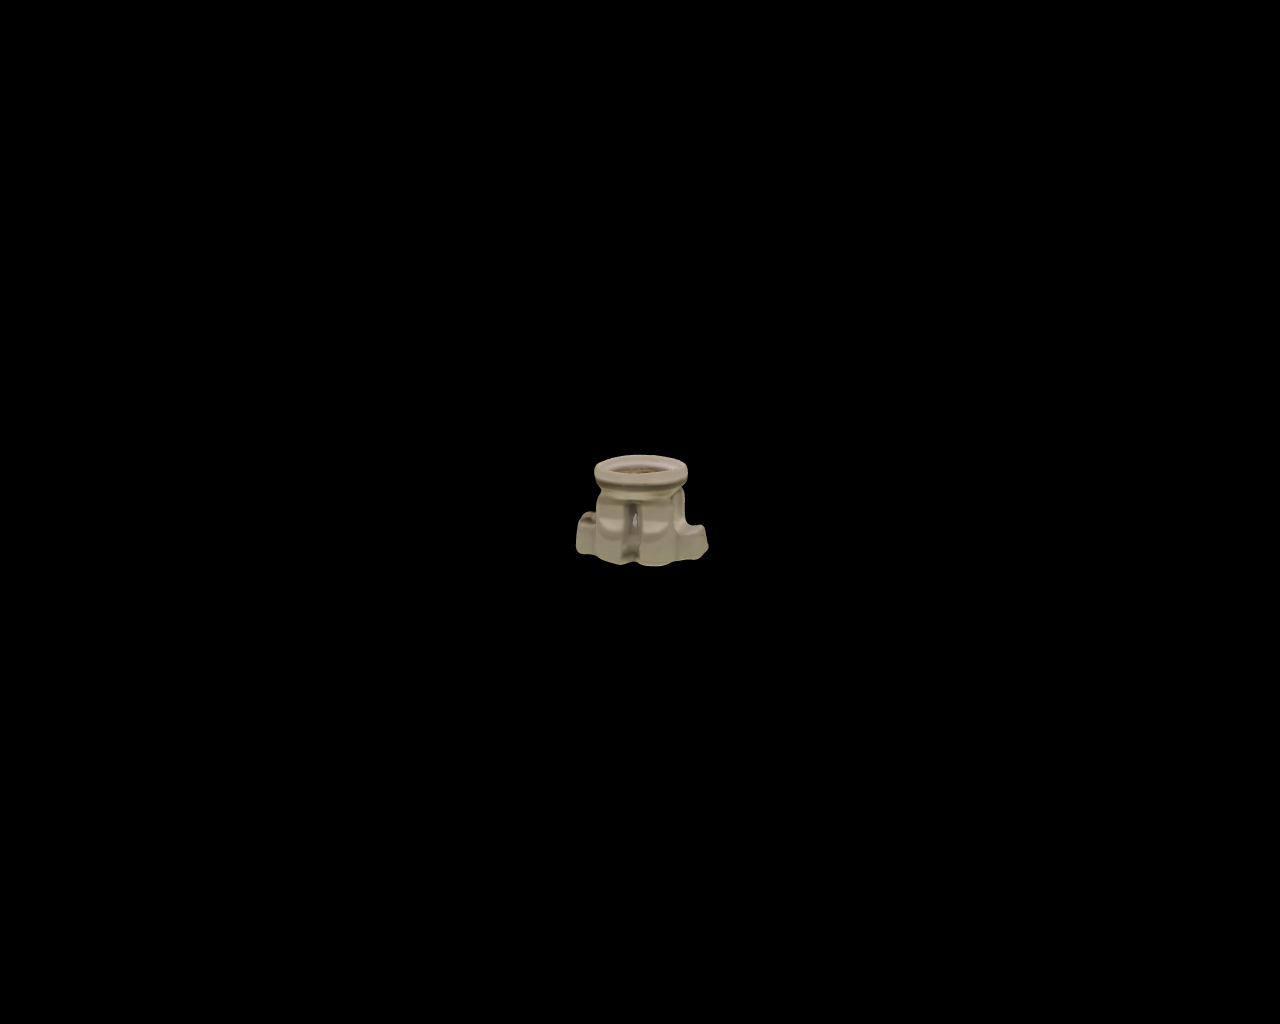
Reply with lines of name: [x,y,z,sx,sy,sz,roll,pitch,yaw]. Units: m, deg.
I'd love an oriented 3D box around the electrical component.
electrical component: [0.001,-0.003,0.650,0.078,0.057,0.058,4,16,14]
